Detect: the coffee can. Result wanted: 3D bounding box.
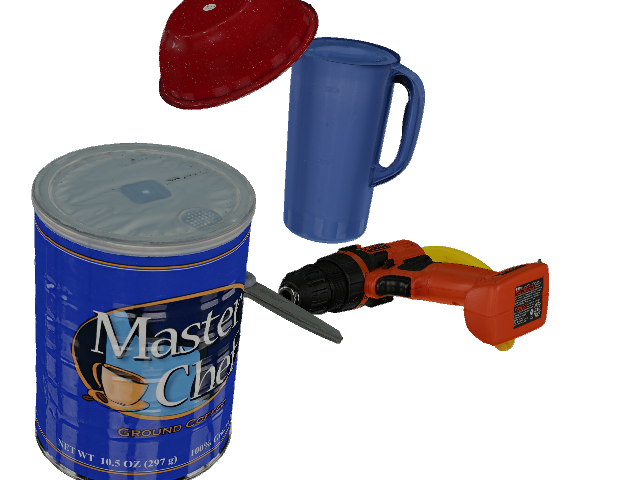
[{"bbox_3d":[-0.089,0.036,0.527,0.102,0.140,0.103,6,29,-4],"label":"coffee can"}]

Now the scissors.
[{"bbox_3d":[-0.054,0.020,0.790,0.202,0.016,0.096,17,34,22],"label":"scissors"}]

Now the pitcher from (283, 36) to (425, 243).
[{"bbox_3d":[0.028,-0.122,1.323,0.144,0.243,0.149,-3,25,-22],"label":"pitcher"}]

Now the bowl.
[{"bbox_3d":[-0.086,-0.189,0.959,0.162,0.162,0.055,0,-44,34],"label":"bowl"}]

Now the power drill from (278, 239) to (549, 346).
[{"bbox_3d":[0.082,0.041,0.900,0.188,0.057,0.184,11,17,38],"label":"power drill"}]

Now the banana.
[{"bbox_3d":[0.155,0.051,1.117,0.069,0.037,0.198,-35,39,-13],"label":"banana"}]
